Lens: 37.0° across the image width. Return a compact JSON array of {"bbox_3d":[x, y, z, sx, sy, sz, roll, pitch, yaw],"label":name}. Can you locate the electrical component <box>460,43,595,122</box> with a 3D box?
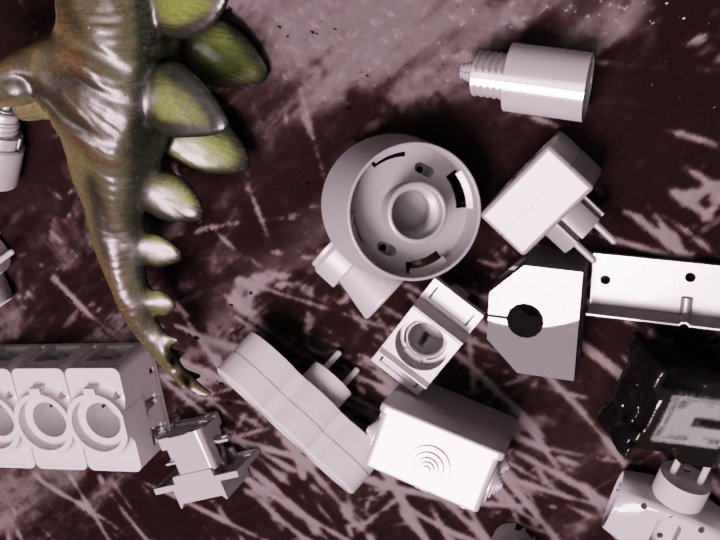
[{"bbox_3d":[0.103,-0.120,0.677,0.081,0.043,0.043,11,113,15],"label":"electrical component"}]

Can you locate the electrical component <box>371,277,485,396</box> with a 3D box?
[{"bbox_3d":[0.050,0.042,0.746,0.042,0.064,0.081,39,117,3],"label":"electrical component"}]

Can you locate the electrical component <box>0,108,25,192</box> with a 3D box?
[{"bbox_3d":[-0.276,-0.096,0.822,0.040,0.040,0.078,25,116,9],"label":"electrical component"}]

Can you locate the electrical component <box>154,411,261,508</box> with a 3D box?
[{"bbox_3d":[-0.127,0.150,0.863,0.081,0.042,0.063,-17,100,24],"label":"electrical component"}]

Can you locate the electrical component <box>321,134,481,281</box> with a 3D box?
[{"bbox_3d":[0.029,-0.041,0.715,0.099,0.064,0.099,-2,98,-13],"label":"electrical component"}]

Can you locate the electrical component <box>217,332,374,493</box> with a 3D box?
[{"bbox_3d":[-0.032,0.094,0.802,0.138,0.052,0.073,44,78,-7],"label":"electrical component"}]

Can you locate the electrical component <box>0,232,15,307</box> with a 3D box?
[{"bbox_3d":[-0.310,-0.005,0.866,0.079,0.043,0.077,-31,97,26],"label":"electrical component"}]

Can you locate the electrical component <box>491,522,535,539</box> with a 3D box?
[{"bbox_3d":[0.111,0.215,0.800,0.040,0.046,0.040,7,112,17],"label":"electrical component"}]

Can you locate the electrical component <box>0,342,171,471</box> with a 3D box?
[{"bbox_3d":[-0.241,0.112,0.876,0.150,0.061,0.089,-2,109,20],"label":"electrical component"}]

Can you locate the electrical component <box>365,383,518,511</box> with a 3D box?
[{"bbox_3d":[0.057,0.120,0.755,0.100,0.100,0.048,22,103,11],"label":"electrical component"}]

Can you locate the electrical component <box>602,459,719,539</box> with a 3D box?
[{"bbox_3d":[0.218,0.159,0.743,0.077,0.043,0.079,21,116,11],"label":"electrical component"}]

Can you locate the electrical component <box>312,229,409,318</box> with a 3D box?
[{"bbox_3d":[0.000,0.000,0.758,0.055,0.045,0.045,43,117,1],"label":"electrical component"}]

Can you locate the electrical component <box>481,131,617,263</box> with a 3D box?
[{"bbox_3d":[0.131,-0.037,0.696,0.077,0.047,0.065,43,118,1],"label":"electrical component"}]
